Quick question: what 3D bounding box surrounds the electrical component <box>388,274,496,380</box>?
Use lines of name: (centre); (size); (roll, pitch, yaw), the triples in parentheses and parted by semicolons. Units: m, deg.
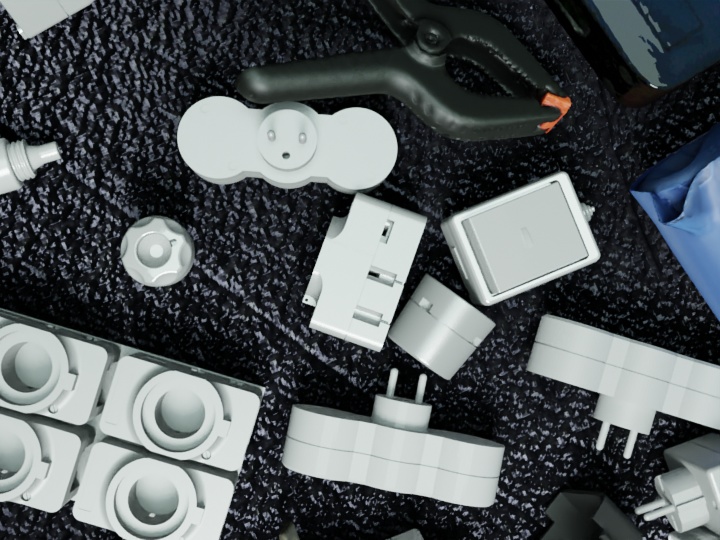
electrical component: (0.051, 0.037, 0.689); (0.055, 0.055, 0.047); (36, 91, -1)

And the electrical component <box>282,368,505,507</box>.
electrical component: (0.025, 0.100, 0.686); (0.138, 0.052, 0.073); (11, 88, -2)

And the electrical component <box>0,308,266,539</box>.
electrical component: (-0.165, 0.100, 0.674); (0.186, 0.060, 0.105); (17, 88, -2)

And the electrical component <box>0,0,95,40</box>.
electrical component: (-0.205, -0.196, 0.666); (0.061, 0.096, 0.061); (-31, 61, -3)

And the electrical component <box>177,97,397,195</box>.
electrical component: (-0.045, -0.080, 0.677); (0.138, 0.074, 0.052); (4, 89, -3)

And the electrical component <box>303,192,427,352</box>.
electrical component: (0.000, 0.000, 0.688); (0.056, 0.050, 0.089); (20, 88, -2)

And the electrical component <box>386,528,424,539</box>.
electrical component: (0.050, 0.200, 0.688); (0.077, 0.047, 0.065); (-21, 90, -3)

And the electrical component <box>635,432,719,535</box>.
electrical component: (0.212, 0.142, 0.679); (0.076, 0.083, 0.047); (-19, 90, -3)

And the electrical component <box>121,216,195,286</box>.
electrical component: (-0.125, -0.011, 0.677); (0.043, 0.062, 0.043); (0, 88, -2)

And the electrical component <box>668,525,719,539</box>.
electrical component: (0.248, 0.215, 0.667); (0.056, 0.109, 0.108); (-14, 89, -6)

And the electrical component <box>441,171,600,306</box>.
electrical component: (0.108, -0.022, 0.689); (0.096, 0.061, 0.061); (-22, 90, -3)

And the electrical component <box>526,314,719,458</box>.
electrical component: (0.173, 0.083, 0.694); (0.138, 0.052, 0.073); (17, 88, -3)

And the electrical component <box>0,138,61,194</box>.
electrical component: (-0.223, -0.068, 0.688); (0.061, 0.035, 0.035); (-17, 90, -5)
